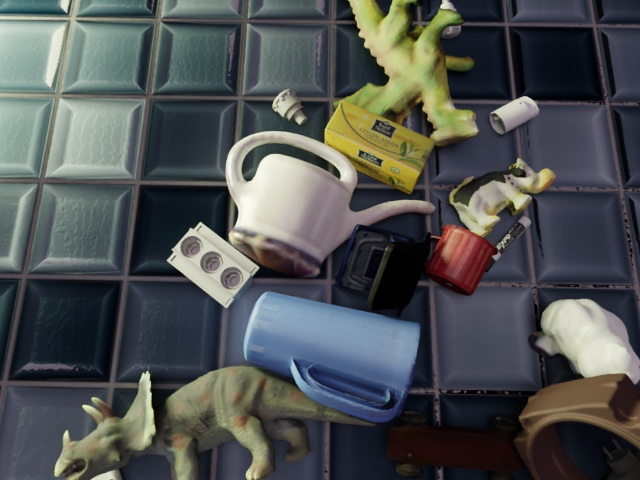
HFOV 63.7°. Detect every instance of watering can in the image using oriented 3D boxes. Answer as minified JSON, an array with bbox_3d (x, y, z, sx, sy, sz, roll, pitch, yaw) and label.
[{"bbox_3d":[0.003,-0.042,0.825,0.347,0.103,0.227,23,76,-3],"label":"watering can"}]

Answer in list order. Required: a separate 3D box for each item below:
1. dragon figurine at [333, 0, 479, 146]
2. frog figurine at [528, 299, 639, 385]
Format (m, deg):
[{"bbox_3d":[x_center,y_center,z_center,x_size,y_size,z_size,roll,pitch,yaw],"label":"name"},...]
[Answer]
[{"bbox_3d":[0.117,-0.306,0.909,0.414,0.121,0.244,37,85,18],"label":"dragon figurine"},{"bbox_3d":[0.394,0.142,0.735,0.123,0.157,0.138,-41,79,-10],"label":"frog figurine"}]
